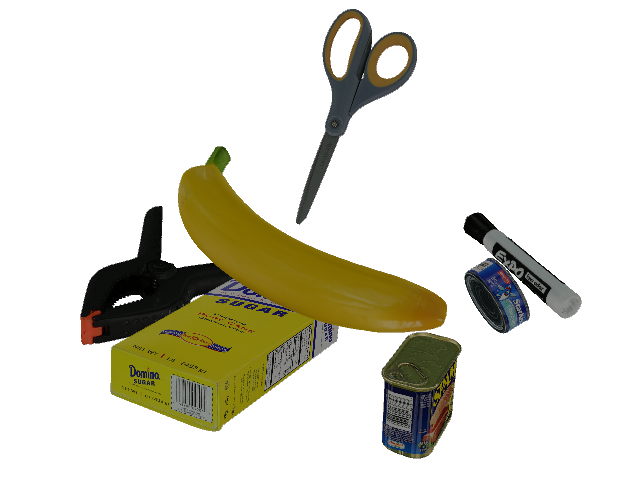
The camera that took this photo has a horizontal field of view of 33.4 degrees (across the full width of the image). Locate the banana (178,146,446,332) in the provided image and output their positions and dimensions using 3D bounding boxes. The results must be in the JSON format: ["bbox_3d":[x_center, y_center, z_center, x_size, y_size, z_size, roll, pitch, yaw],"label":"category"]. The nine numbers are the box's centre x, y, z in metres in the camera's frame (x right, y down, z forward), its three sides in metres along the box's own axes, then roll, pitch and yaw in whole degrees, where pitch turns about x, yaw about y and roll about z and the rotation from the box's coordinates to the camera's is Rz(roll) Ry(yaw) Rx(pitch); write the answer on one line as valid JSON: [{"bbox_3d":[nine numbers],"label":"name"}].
[{"bbox_3d":[-0.021,0.003,0.597,0.069,0.037,0.198,-37,55,-24],"label":"banana"}]

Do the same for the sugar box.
[{"bbox_3d":[-0.066,0.076,0.800,0.093,0.048,0.175,16,26,25],"label":"sugar box"}]

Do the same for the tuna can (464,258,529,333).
[{"bbox_3d":[0.205,0.065,1.247,0.033,0.086,0.086,-30,6,-10],"label":"tuna can"}]

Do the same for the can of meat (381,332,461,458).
[{"bbox_3d":[0.098,0.152,1.051,0.057,0.084,0.102,12,27,21],"label":"can of meat"}]

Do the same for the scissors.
[{"bbox_3d":[0.034,-0.111,0.970,0.096,0.202,0.016,5,-5,15],"label":"scissors"}]

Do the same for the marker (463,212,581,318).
[{"bbox_3d":[0.139,0.014,0.755,0.020,0.020,0.121,0,30,-31],"label":"marker"}]

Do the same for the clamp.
[{"bbox_3d":[-0.155,0.032,0.993,0.165,0.036,0.209,25,36,30],"label":"clamp"}]
